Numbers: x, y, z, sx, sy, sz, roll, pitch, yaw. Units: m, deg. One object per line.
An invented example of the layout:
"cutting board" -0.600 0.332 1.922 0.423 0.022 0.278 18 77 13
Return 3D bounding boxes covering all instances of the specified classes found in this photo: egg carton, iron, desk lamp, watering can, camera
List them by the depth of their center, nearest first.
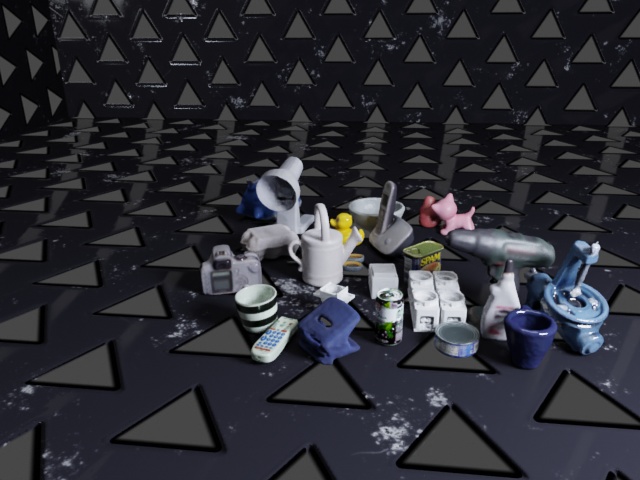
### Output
"watering can" 0.012 0.004 1.379 0.173 0.194 0.100 -14 26 -29
"camera" -0.218 0.056 1.379 0.143 0.101 0.136 -5 23 -11
"egg carton" -0.134 0.006 1.540 0.151 0.069 0.107 -11 25 -24
"desk lamp" -0.096 -0.125 1.669 0.117 0.214 0.203 6 23 15
"iron" -0.147 -0.151 1.828 0.118 0.141 0.259 16 27 34

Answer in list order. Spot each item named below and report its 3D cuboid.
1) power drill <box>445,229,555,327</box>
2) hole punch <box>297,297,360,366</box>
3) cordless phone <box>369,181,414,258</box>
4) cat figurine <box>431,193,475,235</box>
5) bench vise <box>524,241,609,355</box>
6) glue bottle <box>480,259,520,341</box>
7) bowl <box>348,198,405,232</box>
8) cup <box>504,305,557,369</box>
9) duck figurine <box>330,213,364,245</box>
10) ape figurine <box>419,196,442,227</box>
"power drill" 0.364 0.073 1.185 0.229 0.208 0.075 -3 23 -7
"hole punch" 0.016 0.173 1.104 0.101 0.091 0.108 -15 26 -31
"cordless phone" 0.194 -0.056 1.533 0.094 0.185 0.147 -9 24 -19
"cat figurine" 0.387 -0.076 1.666 0.127 0.118 0.067 5 23 13
"bench vise" 0.471 0.090 1.126 0.122 0.220 0.206 -16 27 -33
"glue bottle" 0.362 0.116 1.126 0.078 0.173 0.037 1 23 4
"bowl" 0.167 -0.068 1.708 0.167 0.075 0.167 0 22 0
"cup" 0.384 0.183 1.067 0.091 0.095 0.118 3 23 8
"duck figurine" 0.073 -0.033 1.610 0.104 0.086 0.078 6 23 16
"ape figurine" 0.332 -0.088 1.732 0.076 0.092 0.077 -15 27 -32
